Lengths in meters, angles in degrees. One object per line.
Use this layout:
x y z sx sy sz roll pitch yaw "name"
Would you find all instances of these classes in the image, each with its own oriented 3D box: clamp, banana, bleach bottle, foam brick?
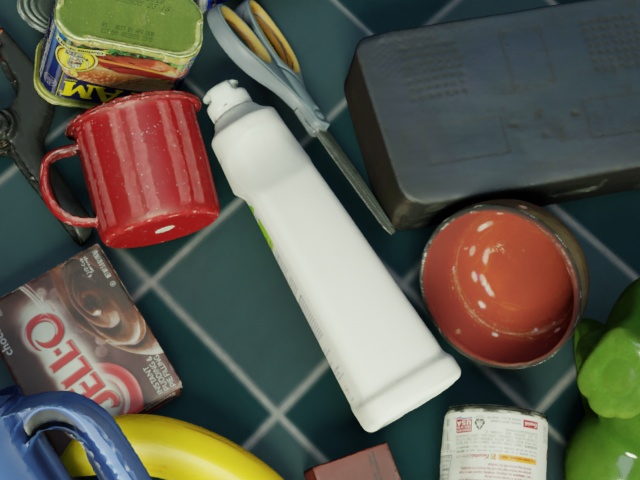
-0.212 -0.067 0.732 0.120 0.039 0.171 8 70 -17 "clamp"
-0.074 0.153 0.666 0.197 0.037 0.070 22 97 -10 "banana"
-0.005 0.001 0.698 0.068 0.102 0.251 -29 78 -9 "bleach bottle"
0.028 0.174 0.678 0.053 0.051 0.078 -17 76 -12 "foam brick"

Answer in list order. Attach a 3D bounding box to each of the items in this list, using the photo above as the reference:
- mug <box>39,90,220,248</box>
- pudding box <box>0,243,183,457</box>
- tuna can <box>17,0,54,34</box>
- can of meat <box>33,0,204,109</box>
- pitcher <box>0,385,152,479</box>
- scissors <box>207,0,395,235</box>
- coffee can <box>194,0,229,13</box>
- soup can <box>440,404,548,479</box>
-0.125 -0.042 0.704 0.117 0.093 0.081 -12 80 -23 "mug"
-0.155 0.073 0.695 0.090 0.039 0.113 -31 79 -13 "pudding box"
-0.165 -0.172 0.742 0.086 0.086 0.034 1 71 -6 "tuna can"
-0.135 -0.130 0.720 0.102 0.084 0.057 8 66 -20 "can of meat"
-0.150 0.206 0.581 0.144 0.149 0.243 -38 100 -35 "pitcher"
-0.018 -0.091 0.732 0.016 0.096 0.202 -38 66 24 "scissors"
-0.046 -0.234 0.763 0.140 0.103 0.103 -25 78 -13 "coffee can"
0.110 0.161 0.681 0.068 0.068 0.102 7 72 -4 "soup can"
